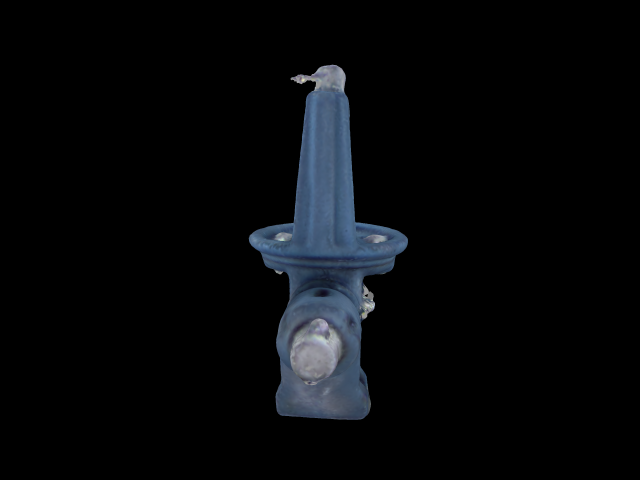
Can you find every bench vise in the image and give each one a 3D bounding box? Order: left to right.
[{"bbox_3d":[0.015,0.000,0.402,0.121,0.220,0.207,-7,28,-12],"label":"bench vise"}]
